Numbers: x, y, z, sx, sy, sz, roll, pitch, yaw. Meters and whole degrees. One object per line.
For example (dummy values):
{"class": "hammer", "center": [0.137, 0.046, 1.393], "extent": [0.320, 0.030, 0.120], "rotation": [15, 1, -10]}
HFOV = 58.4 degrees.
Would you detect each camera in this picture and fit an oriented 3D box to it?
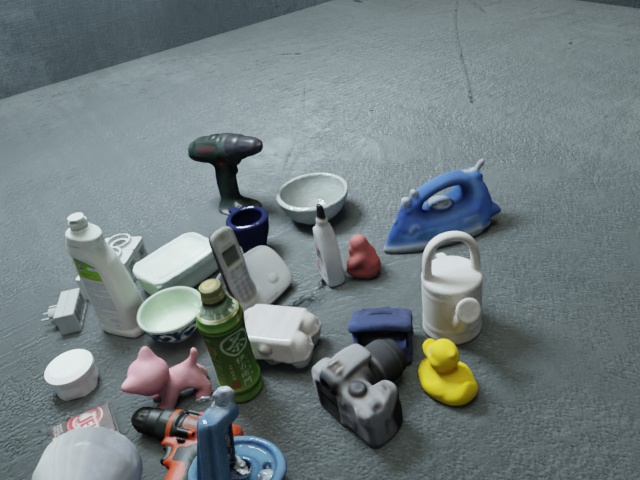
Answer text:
{"class": "camera", "center": [0.075, 0.207, 0.858], "extent": [0.137, 0.101, 0.142], "rotation": [-31, 40, -28]}

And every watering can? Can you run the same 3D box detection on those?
{"class": "watering can", "center": [0.219, 0.073, 0.933], "extent": [0.101, 0.194, 0.172], "rotation": [-23, 37, -18]}

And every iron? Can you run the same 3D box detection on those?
{"class": "iron", "center": [0.241, -0.072, 1.180], "extent": [0.259, 0.142, 0.118], "rotation": [-21, 36, -16]}

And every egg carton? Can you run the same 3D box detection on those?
{"class": "egg carton", "center": [-0.076, 0.165, 0.981], "extent": [0.150, 0.069, 0.107], "rotation": [3, 36, 17]}

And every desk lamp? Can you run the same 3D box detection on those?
{"class": "desk lamp", "center": [-0.248, 0.348, 0.634], "extent": [0.118, 0.214, 0.203], "rotation": [-14, 35, -6]}

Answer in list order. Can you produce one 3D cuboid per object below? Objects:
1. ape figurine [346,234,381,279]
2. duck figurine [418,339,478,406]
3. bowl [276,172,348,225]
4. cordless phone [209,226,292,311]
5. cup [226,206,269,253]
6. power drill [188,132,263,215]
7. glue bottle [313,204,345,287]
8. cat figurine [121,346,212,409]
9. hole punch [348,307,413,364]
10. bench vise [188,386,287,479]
{"class": "ape figurine", "center": [0.080, 0.028, 1.121], "extent": [0.078, 0.092, 0.075], "rotation": [-33, 41, -30]}
{"class": "duck figurine", "center": [0.192, 0.192, 0.865], "extent": [0.078, 0.086, 0.104], "rotation": [-26, 38, -22]}
{"class": "bowl", "center": [-0.014, -0.084, 1.318], "extent": [0.167, 0.075, 0.167], "rotation": [-6, 35, 5]}
{"class": "cordless phone", "center": [-0.134, 0.041, 1.071], "extent": [0.093, 0.185, 0.148], "rotation": [17, 43, 33]}
{"class": "cup", "center": [-0.157, -0.017, 1.239], "extent": [0.092, 0.095, 0.117], "rotation": [-30, 40, -27]}
{"class": "power drill", "center": [-0.207, -0.161, 1.355], "extent": [0.228, 0.209, 0.076], "rotation": [15, 42, 31]}
{"class": "glue bottle", "center": [0.010, 0.004, 1.099], "extent": [0.037, 0.173, 0.078], "rotation": [-20, 36, -15]}
{"class": "cat figurine", "center": [-0.247, 0.214, 0.910], "extent": [0.128, 0.118, 0.067], "rotation": [-22, 36, -17]}
{"class": "hole punch", "center": [0.100, 0.144, 0.950], "extent": [0.108, 0.091, 0.101], "rotation": [-3, 35, 9]}
{"class": "bench vise", "center": [-0.109, 0.294, 0.673], "extent": [0.121, 0.220, 0.207], "rotation": [-3, 35, 10]}
